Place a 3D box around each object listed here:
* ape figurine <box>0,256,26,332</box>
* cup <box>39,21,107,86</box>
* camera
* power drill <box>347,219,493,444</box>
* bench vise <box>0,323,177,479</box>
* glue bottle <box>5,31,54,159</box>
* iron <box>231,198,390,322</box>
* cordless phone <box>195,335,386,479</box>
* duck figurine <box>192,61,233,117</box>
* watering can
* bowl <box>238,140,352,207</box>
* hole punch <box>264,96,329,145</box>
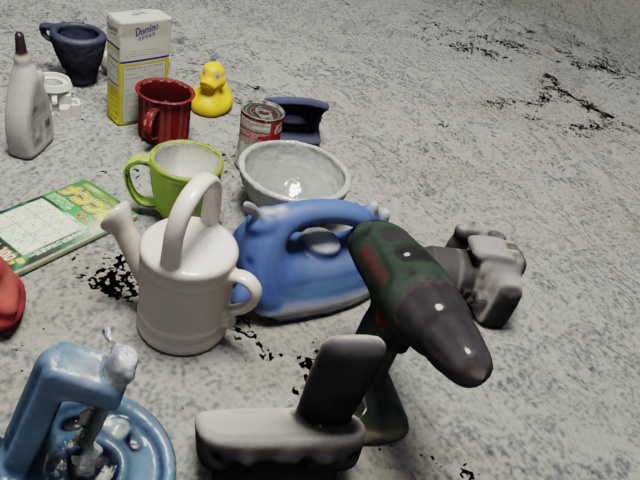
[{"bbox_3d":[-0.330,0.047,0.566,0.077,0.092,0.076,30,39,19],"label":"ape figurine"},{"bbox_3d":[-0.434,-0.325,1.004,0.117,0.095,0.092,17,37,2],"label":"cup"},{"bbox_3d":[0.191,0.030,0.767,0.137,0.101,0.143,8,37,-10],"label":"camera"},{"bbox_3d":[0.071,0.097,0.548,0.076,0.208,0.229,0,40,-19],"label":"power drill"},{"bbox_3d":[-0.191,0.148,0.380,0.208,0.220,0.121,-2,40,-21],"label":"bench vise"},{"bbox_3d":[-0.405,-0.203,0.792,0.037,0.173,0.078,14,37,-1],"label":"glue bottle"},{"bbox_3d":[0.006,0.003,0.702,0.259,0.141,0.118,-7,42,-27],"label":"iron"},{"bbox_3d":[-0.027,0.136,0.482,0.148,0.185,0.094,2,39,-17],"label":"cordless phone"},{"bbox_3d":[-0.194,-0.283,1.043,0.077,0.086,0.104,16,37,1],"label":"duck figurine"},{"bbox_3d":[-0.142,0.017,0.586,0.173,0.194,0.101,9,37,-9],"label":"watering can"},{"bbox_3d":[-0.041,-0.076,0.841,0.167,0.075,0.167,10,37,-7],"label":"bowl"},{"bbox_3d":[-0.048,-0.231,1.024,0.109,0.091,0.101,1,39,-18],"label":"hole punch"}]
